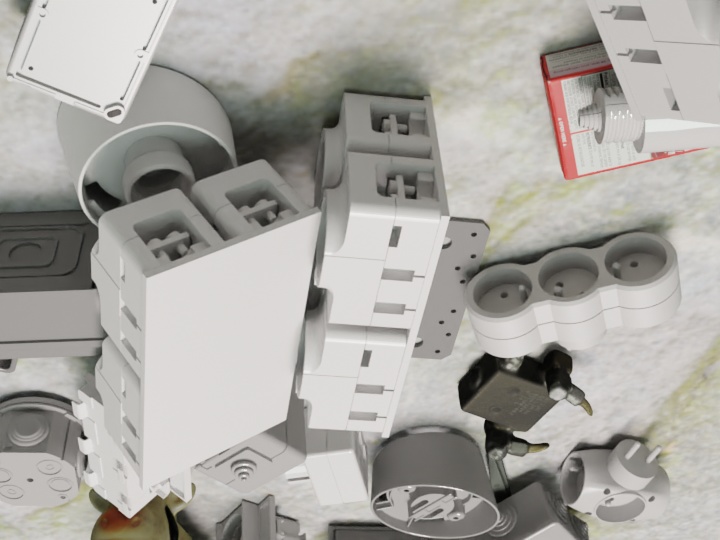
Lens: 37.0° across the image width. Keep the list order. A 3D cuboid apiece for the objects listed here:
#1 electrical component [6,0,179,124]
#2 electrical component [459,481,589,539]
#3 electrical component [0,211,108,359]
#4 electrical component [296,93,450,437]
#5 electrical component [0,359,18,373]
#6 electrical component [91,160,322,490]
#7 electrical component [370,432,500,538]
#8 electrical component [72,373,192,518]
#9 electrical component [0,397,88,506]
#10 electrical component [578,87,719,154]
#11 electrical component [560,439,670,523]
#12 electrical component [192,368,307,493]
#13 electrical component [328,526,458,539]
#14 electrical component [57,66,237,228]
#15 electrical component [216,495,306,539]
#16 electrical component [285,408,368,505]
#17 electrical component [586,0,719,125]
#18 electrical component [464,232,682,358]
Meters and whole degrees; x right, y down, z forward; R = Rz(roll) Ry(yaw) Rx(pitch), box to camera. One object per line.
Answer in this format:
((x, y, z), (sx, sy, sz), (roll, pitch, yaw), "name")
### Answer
((-0.130, -0.135, 0.540), (0.062, 0.061, 0.096), (20, 122, -21), "electrical component")
((0.139, 0.230, 0.894), (0.100, 0.048, 0.099), (-33, 127, 14), "electrical component")
((-0.200, 0.010, 0.661), (0.113, 0.078, 0.057), (-2, 131, -2), "electrical component")
((0.000, 0.000, 0.645), (0.060, 0.105, 0.186), (5, 134, -8), "electrical component")
((-0.273, 0.063, 0.723), (0.078, 0.057, 0.058), (14, 132, -17), "electrical component")
((-0.094, 0.032, 0.629), (0.105, 0.060, 0.186), (-23, 144, -31), "electrical component")
((0.057, 0.175, 0.848), (0.099, 0.064, 0.099), (-2, 134, -2), "electrical component")
((-0.162, 0.117, 0.769), (0.079, 0.063, 0.121), (31, 139, 23), "electrical component")
((-0.241, 0.135, 0.799), (0.080, 0.051, 0.080), (-2, 134, -2), "electrical component")
((0.157, -0.084, 0.573), (0.081, 0.043, 0.043), (-4, 134, 4), "electrical component")
((0.212, 0.162, 0.859), (0.077, 0.044, 0.079), (12, 133, -15), "electrical component")
((-0.075, 0.110, 0.754), (0.062, 0.096, 0.061), (-33, 131, 25), "electrical component")
((0.032, 0.266, 0.934), (0.121, 0.078, 0.063), (2, 156, -6), "electrical component")
((-0.121, -0.065, 0.619), (0.099, 0.064, 0.099), (-12, 138, -11), "electrical component")
((-0.081, 0.260, 0.883), (0.063, 0.121, 0.078), (24, 128, -28), "electrical component")
((-0.037, 0.143, 0.824), (0.077, 0.047, 0.065), (-8, 133, 7), "electrical component")
((0.147, -0.167, 0.482), (0.060, 0.105, 0.186), (16, 152, 44), "electrical component")
((0.144, 0.028, 0.718), (0.138, 0.052, 0.073), (-14, 134, 9), "electrical component")
